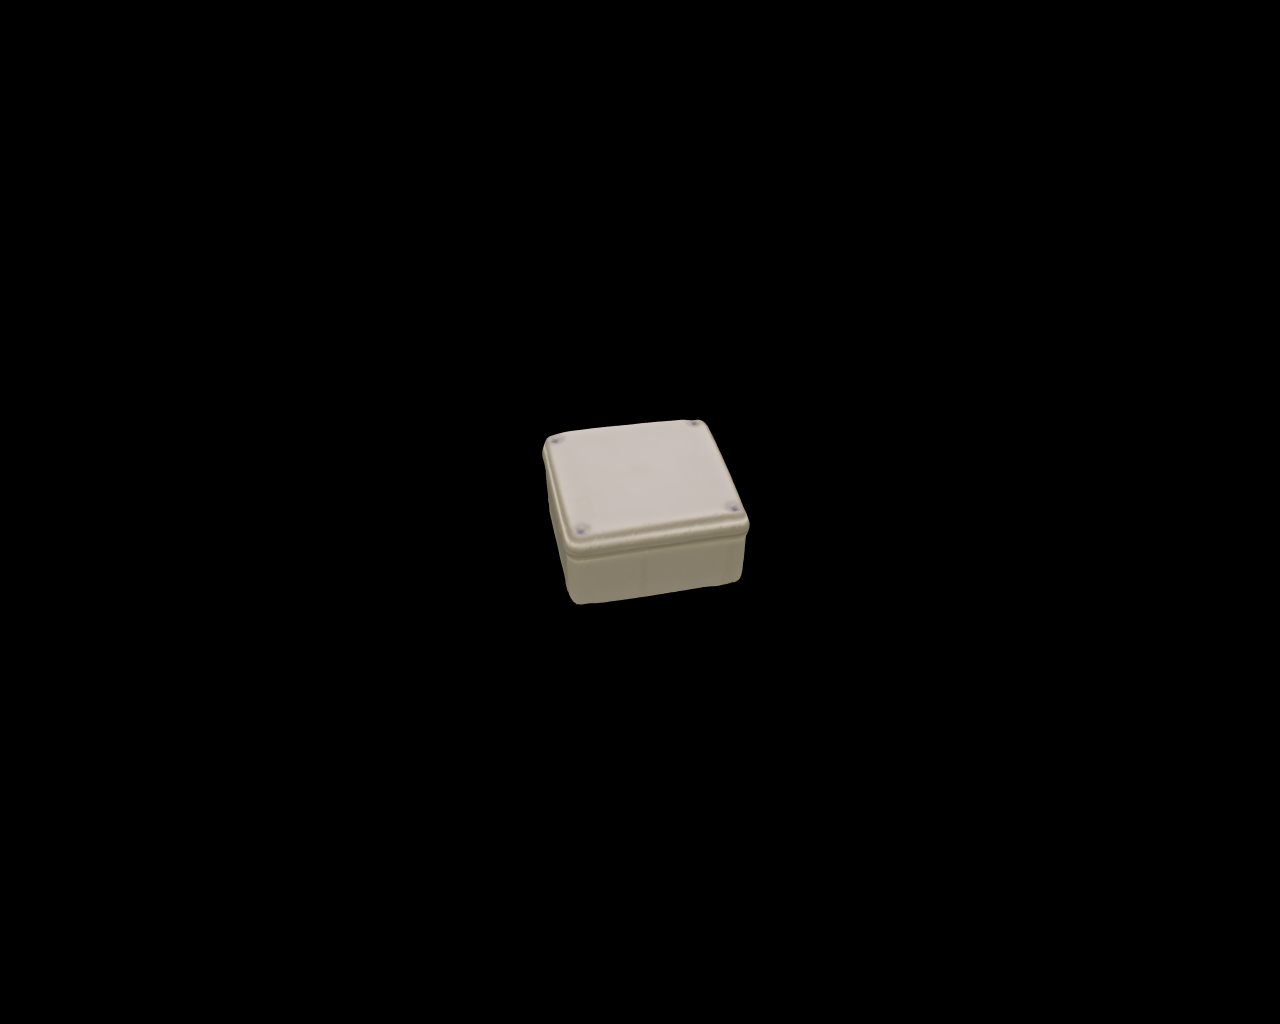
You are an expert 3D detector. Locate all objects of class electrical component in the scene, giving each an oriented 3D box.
[{"bbox_3d":[0.001,-0.003,0.650,0.109,0.056,0.109,-7,39,-9],"label":"electrical component"}]
